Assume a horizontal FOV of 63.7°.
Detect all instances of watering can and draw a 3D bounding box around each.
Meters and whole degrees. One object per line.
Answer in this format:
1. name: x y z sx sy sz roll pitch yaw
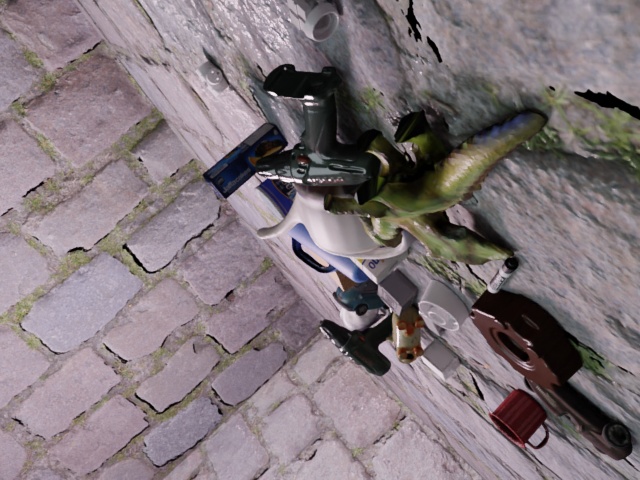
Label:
1. watering can: 0.003 -0.049 0.976 0.348 0.106 0.219 7 138 24

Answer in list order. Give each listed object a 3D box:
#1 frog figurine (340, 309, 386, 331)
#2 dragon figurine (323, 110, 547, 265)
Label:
1. frog figurine: 0.116 0.213 1.674 0.135 0.124 0.159 -33 89 45
2. dragon figurine: 0.163 -0.044 0.679 0.240 0.124 0.409 33 162 -28
